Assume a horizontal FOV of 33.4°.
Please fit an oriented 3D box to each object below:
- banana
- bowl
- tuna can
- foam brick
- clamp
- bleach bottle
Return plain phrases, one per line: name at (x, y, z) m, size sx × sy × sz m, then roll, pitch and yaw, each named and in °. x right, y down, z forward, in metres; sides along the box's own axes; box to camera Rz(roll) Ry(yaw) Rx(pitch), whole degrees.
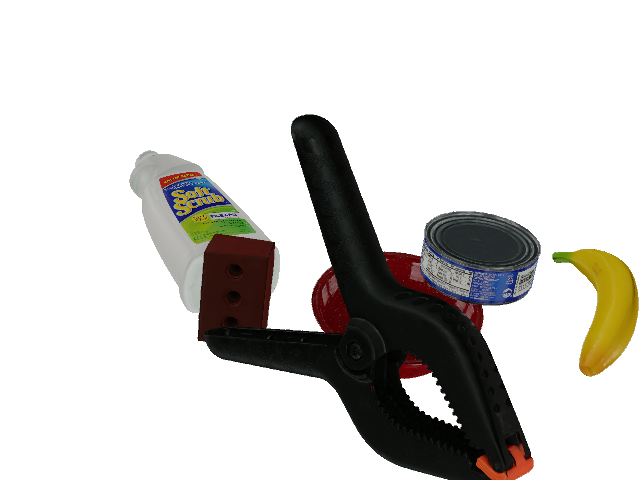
banana at (0.268, 0.059, 1.011) m, size 0.070 × 0.037 × 0.197 m, roll -28°, pitch 24°, yaw 19°
bowl at (0.070, 0.080, 1.014) m, size 0.162 × 0.055 × 0.162 m, roll 3°, pitch 38°, yaw -2°
tuna can at (0.117, 0.013, 0.788) m, size 0.086 × 0.034 × 0.086 m, roll 5°, pitch 29°, yaw -3°
foam brick at (-0.068, 0.040, 0.870) m, size 0.053 × 0.078 × 0.051 m, roll 6°, pitch 15°, yaw 4°
clamp at (0.028, 0.043, 0.556) m, size 0.210 × 0.165 × 0.036 m, roll 35°, pitch 32°, yaw 31°
bleach bottle at (-0.137, -0.024, 1.073) m, size 0.102 × 0.068 × 0.251 m, roll -9°, pitch 34°, yaw -28°
